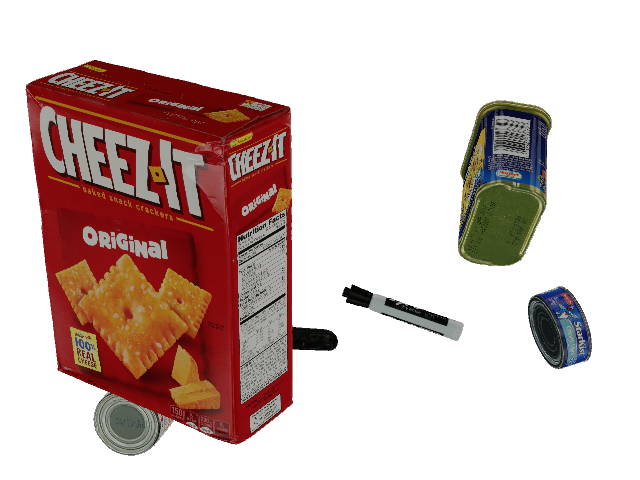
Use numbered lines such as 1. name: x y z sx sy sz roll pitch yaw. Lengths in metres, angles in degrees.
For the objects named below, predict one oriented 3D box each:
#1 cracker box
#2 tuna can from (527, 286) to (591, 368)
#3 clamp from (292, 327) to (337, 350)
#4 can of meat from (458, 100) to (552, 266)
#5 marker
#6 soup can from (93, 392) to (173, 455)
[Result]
1. cracker box: -0.102 0.007 0.687 0.164 0.214 0.072 17 31 30
2. tuna can: 0.259 0.095 1.163 0.033 0.086 0.086 -17 3 -10
3. clamp: -0.107 0.120 1.263 0.210 0.036 0.164 15 23 26
4. can of meat: 0.140 -0.041 0.817 0.057 0.084 0.102 10 -37 1
5. marker: 0.079 0.070 1.040 0.121 0.020 0.020 19 1 3
6. soup can: -0.175 0.160 1.052 0.068 0.068 0.102 0 15 11
